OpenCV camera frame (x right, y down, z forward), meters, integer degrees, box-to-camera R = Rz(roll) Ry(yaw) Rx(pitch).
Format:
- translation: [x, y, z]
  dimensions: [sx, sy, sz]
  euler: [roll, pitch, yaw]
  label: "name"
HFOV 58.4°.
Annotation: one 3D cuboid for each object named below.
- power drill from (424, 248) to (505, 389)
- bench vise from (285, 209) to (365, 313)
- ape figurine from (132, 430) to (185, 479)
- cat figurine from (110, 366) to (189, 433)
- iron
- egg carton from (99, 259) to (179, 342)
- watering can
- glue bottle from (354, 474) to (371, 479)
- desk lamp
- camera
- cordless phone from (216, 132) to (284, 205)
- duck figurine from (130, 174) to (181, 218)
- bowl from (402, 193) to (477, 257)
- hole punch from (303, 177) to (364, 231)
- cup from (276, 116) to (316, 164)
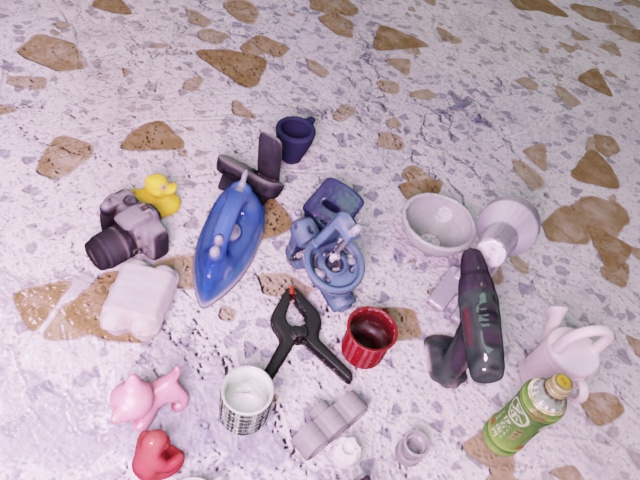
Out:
- translation: [0.253, 0.159, 1.007]
  dimensions: [0.076, 0.208, 0.229]
  euler: [4, 50, -11]
  label: "power drill"
- translation: [0.002, 0.010, 1.059]
  dimensions: [0.207, 0.220, 0.122]
  euler: [37, 52, 17]
  label: "bench vise"
- translation: [-0.239, 0.307, 0.834]
  dimensions: [0.076, 0.092, 0.077]
  euler: [-28, 62, -31]
  label: "ape figurine"
- translation: [-0.264, 0.235, 0.871]
  dimensions: [0.128, 0.118, 0.067]
  euler: [-28, 62, -32]
  label: "cat figurine"
- translation: [-0.176, -0.010, 1.082]
  dimensions: [0.118, 0.141, 0.258]
  euler: [15, 49, -1]
  label: "iron"
- translation: [-0.314, 0.103, 1.000]
  dimensions: [0.107, 0.069, 0.150]
  euler: [13, 49, -4]
  label: "egg carton"
- translation: [0.444, 0.200, 1.031]
  dimensions: [0.101, 0.194, 0.172]
  euler: [-14, 56, -24]
  label: "watering can"
- translation: [0.047, 0.364, 0.806]
  dimensions: [0.037, 0.173, 0.078]
  euler: [38, 52, 18]
  label: "glue bottle"
- translation: [0.328, 0.037, 1.125]
  dimensions: [0.117, 0.213, 0.204]
  euler: [33, 51, 14]
  label: "desk lamp"
- translation: [-0.372, -0.017, 1.065]
  dimensions: [0.143, 0.101, 0.137]
  euler: [40, 53, 19]
  label: "camera"
- translation: [-0.141, -0.168, 1.195]
  dimensions: [0.147, 0.185, 0.094]
  euler: [25, 49, 8]
  label: "cordless phone"
- translation: [-0.334, -0.097, 1.151]
  dimensions: [0.105, 0.086, 0.077]
  euler: [3, 50, -12]
  label: "duck figurine"
- translation: [0.249, -0.020, 1.245]
  dimensions: [0.167, 0.075, 0.167]
  euler: [7, 50, -8]
  label: "bowl"
- translation: [0.027, -0.062, 1.211]
  dimensions: [0.108, 0.091, 0.101]
  euler: [35, 51, 16]
  label: "hole punch"
- translation: [-0.055, -0.231, 1.329]
  dimensions: [0.091, 0.095, 0.118]
  euler: [33, 51, 14]
  label: "cup"
